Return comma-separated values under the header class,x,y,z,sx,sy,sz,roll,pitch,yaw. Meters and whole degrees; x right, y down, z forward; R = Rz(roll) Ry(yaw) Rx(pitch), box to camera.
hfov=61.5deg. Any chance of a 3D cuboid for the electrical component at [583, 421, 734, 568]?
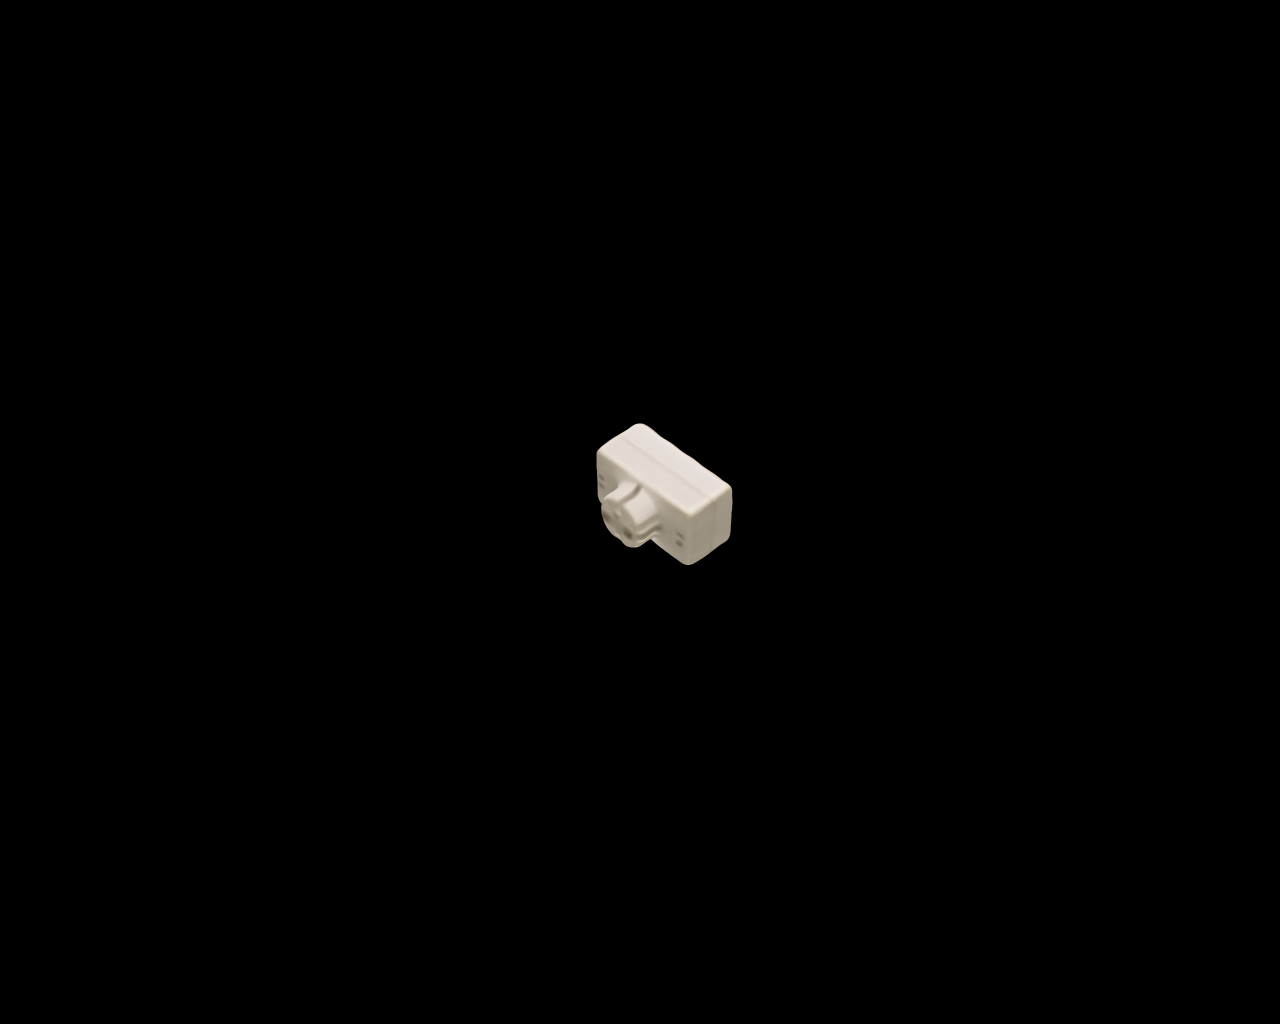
class,x,y,z,sx,sy,sz,roll,pitch,yaw
electrical component,0.001,-0.003,0.650,0.076,0.047,0.083,-33,54,-29
